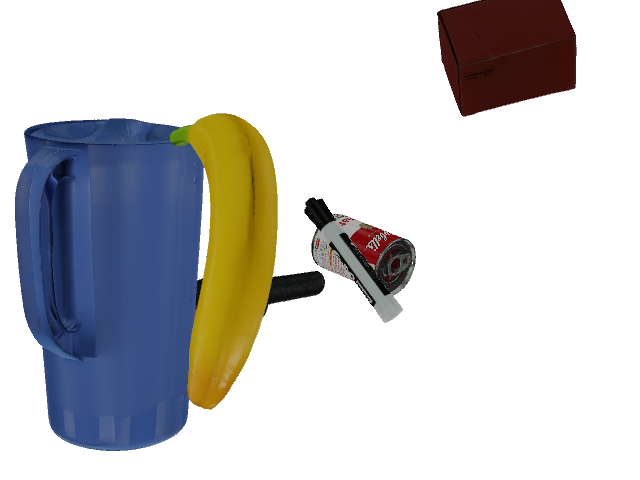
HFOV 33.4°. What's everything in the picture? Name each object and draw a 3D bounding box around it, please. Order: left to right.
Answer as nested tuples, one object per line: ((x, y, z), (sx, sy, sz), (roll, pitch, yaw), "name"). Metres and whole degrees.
((-0.159, 0.032, 0.803), (0.149, 0.243, 0.145), (-3, 14, -22), "pitcher")
((-0.050, -0.006, 0.580), (0.037, 0.198, 0.070), (18, -46, -28), "banana")
((-0.087, 0.047, 1.065), (0.120, 0.039, 0.171), (15, 21, 31), "clamp")
((0.025, 0.013, 0.866), (0.020, 0.121, 0.020), (-32, -18, -12), "marker")
((0.048, 0.015, 1.209), (0.102, 0.068, 0.068), (23, 15, 40), "soup can")
((0.121, -0.123, 0.690), (0.078, 0.051, 0.053), (-13, -34, 2), "foam brick")
